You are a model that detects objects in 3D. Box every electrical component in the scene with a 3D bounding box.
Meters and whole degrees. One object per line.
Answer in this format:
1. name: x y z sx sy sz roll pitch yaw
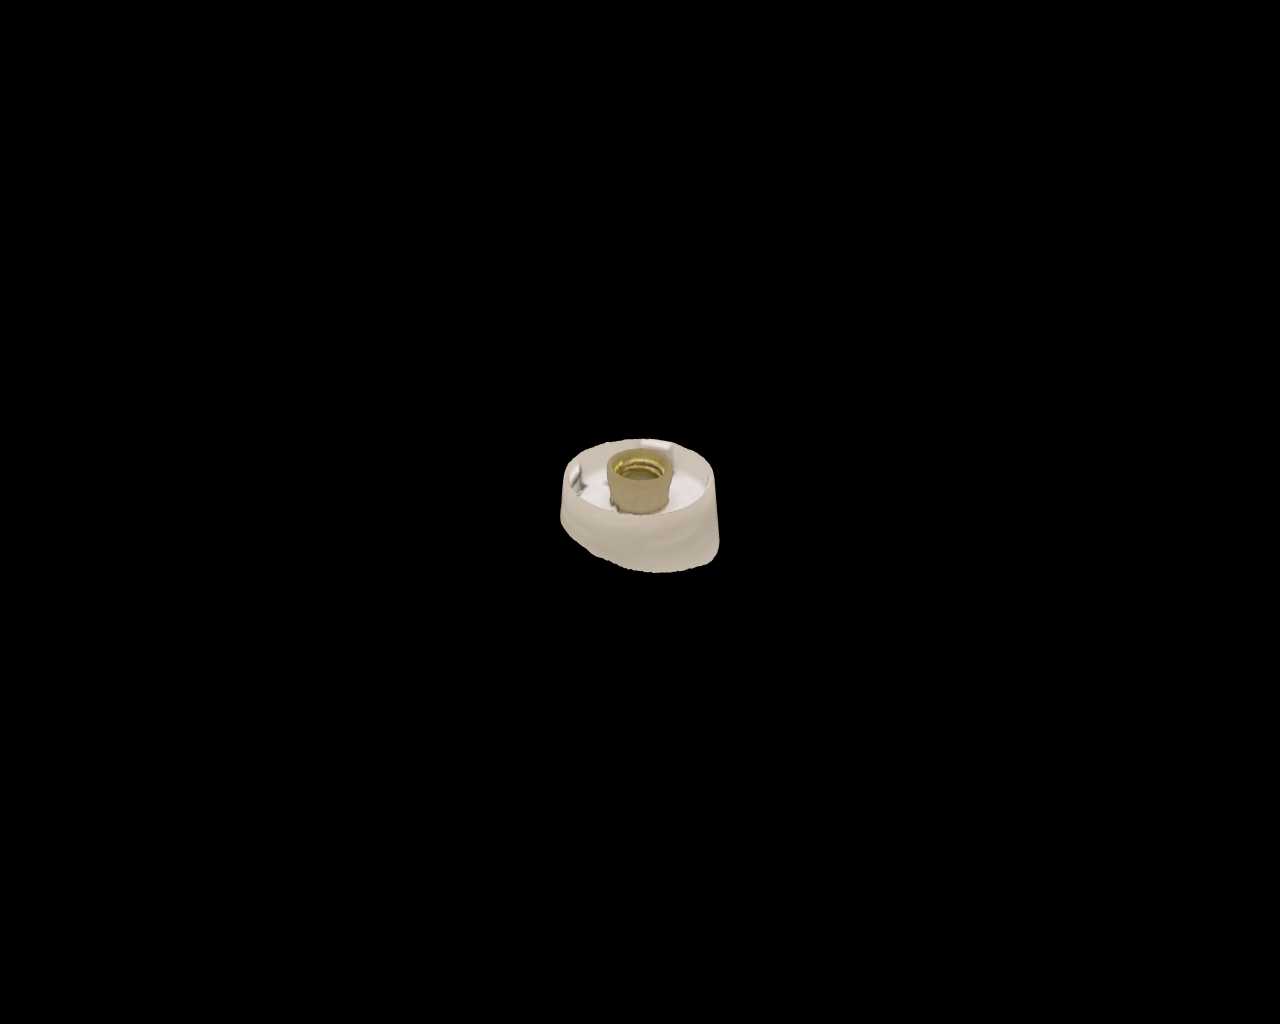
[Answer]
1. electrical component: 0.001 -0.003 0.650 0.099 0.064 0.099 0 33 0
